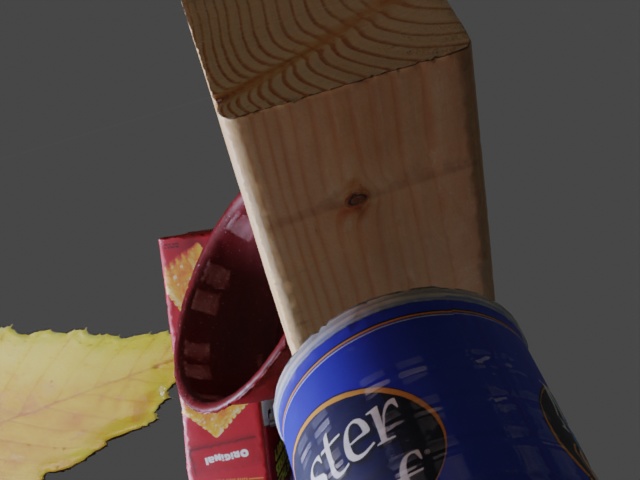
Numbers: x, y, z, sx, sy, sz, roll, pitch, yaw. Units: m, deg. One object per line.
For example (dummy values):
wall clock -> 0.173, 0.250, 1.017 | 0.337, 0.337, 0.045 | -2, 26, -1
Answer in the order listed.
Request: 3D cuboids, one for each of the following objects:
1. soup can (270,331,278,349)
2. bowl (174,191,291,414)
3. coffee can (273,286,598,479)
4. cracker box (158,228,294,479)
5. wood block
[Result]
soup can -> 0.021, 0.072, 0.708 | 0.068, 0.102, 0.068 | 163, 90, -87
bowl -> -0.024, 0.034, 0.637 | 0.055, 0.162, 0.162 | 25, -156, -27
coffee can -> 0.048, 0.100, 0.367 | 0.140, 0.103, 0.103 | -110, 4, -47
cracker box -> -0.062, 0.096, 0.843 | 0.164, 0.072, 0.214 | -17, -79, -79
wood block -> 0.017, -0.009, 0.452 | 0.090, 0.091, 0.206 | -111, 5, -45
